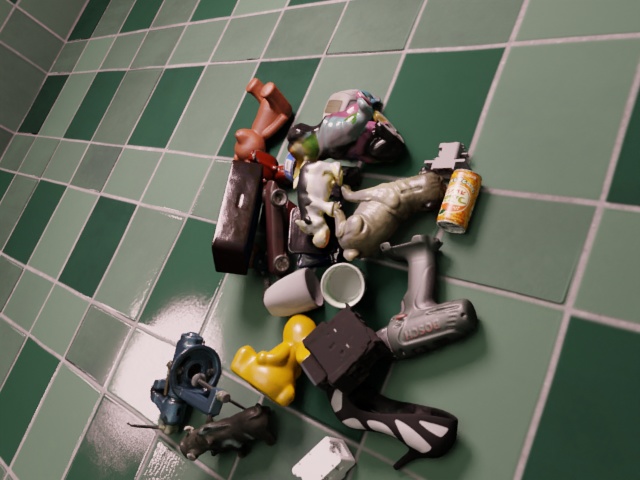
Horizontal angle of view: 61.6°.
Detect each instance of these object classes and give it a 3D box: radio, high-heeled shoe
[{"bbox_3d":[-0.174,-0.045,1.159,0.073,0.131,0.229,9,59,-1],"label":"radio"},{"bbox_3d":[0.105,0.255,0.877,0.249,0.086,0.145,48,116,26],"label":"high-heeled shoe"}]

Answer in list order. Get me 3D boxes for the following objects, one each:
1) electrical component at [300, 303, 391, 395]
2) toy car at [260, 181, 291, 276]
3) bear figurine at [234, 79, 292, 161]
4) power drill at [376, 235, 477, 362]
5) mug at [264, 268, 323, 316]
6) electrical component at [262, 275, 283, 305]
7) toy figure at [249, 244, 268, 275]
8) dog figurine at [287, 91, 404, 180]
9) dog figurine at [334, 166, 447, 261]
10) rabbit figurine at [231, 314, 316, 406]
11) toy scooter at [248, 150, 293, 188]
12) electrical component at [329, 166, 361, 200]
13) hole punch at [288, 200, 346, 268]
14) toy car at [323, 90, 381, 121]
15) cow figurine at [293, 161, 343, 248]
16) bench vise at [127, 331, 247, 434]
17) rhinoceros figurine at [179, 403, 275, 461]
[{"bbox_3d":[0.035,0.188,0.899,0.134,0.058,0.115,-44,41,-2],"label":"electrical component"},{"bbox_3d":[-0.091,-0.024,1.137,0.089,0.053,0.202,-163,71,-71],"label":"toy car"},{"bbox_3d":[-0.164,-0.286,1.349,0.196,0.131,0.120,-50,41,-3],"label":"bear figurine"},{"bbox_3d":[0.149,0.102,0.940,0.232,0.086,0.207,-17,53,30],"label":"power drill"},{"bbox_3d":[-0.058,0.103,1.087,0.107,0.080,0.110,-22,38,15],"label":"mug"},{"bbox_3d":[-0.097,0.119,1.155,0.063,0.021,0.094,-25,55,25],"label":"electrical component"},{"bbox_3d":[-0.169,0.035,1.232,0.155,0.058,0.064,20,119,40],"label":"toy figure"},{"bbox_3d":[0.041,-0.192,1.113,0.219,0.191,0.108,-38,25,21],"label":"dog figurine"},{"bbox_3d":[0.135,-0.044,0.997,0.191,0.121,0.172,-10,62,32],"label":"dog figurine"},{"bbox_3d":[-0.061,0.217,1.018,0.163,0.121,0.173,7,53,47],"label":"rabbit figurine"},{"bbox_3d":[-0.147,-0.159,1.262,0.184,0.135,0.075,-6,66,36],"label":"toy scooter"},{"bbox_3d":[0.023,-0.117,1.129,0.075,0.047,0.119,15,33,42],"label":"electrical component"},{"bbox_3d":[-0.002,-0.003,1.117,0.116,0.092,0.142,1,62,7],"label":"hole punch"},{"bbox_3d":[0.055,-0.274,1.191,0.109,0.102,0.161,19,78,42],"label":"toy car"},{"bbox_3d":[-0.012,-0.071,1.052,0.098,0.068,0.167,9,82,10],"label":"cow figurine"},{"bbox_3d":[-0.267,0.314,1.117,0.241,0.128,0.223,9,72,47],"label":"bench vise"},{"bbox_3d":[-0.177,0.371,1.024,0.190,0.112,0.073,-24,56,15],"label":"rhinoceros figurine"}]
